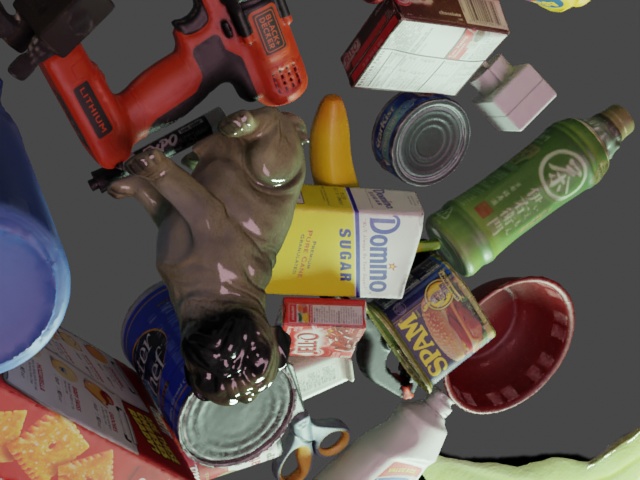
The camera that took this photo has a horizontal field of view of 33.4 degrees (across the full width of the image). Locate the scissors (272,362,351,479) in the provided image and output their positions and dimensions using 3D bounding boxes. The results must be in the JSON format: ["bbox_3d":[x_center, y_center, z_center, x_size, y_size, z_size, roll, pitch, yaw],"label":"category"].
[{"bbox_3d":[-0.004,0.169,1.022,0.096,0.016,0.202,-19,140,-28],"label":"scissors"}]

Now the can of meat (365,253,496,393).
[{"bbox_3d":[0.102,0.075,0.986,0.084,0.057,0.102,-37,112,-7],"label":"can of meat"}]

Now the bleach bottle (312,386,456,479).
[{"bbox_3d":[0.043,0.250,1.099,0.251,0.068,0.102,-49,131,-1],"label":"bleach bottle"}]

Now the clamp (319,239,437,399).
[{"bbox_3d":[0.058,0.086,1.032,0.120,0.039,0.171,-11,118,-12],"label":"clamp"}]

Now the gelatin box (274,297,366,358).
[{"bbox_3d":[-0.002,0.080,0.954,0.073,0.030,0.089,3,156,-7],"label":"gelatin box"}]

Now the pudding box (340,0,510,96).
[{"bbox_3d":[0.086,-0.162,0.884,0.113,0.039,0.090,2,149,-29],"label":"pudding box"}]

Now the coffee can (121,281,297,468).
[{"bbox_3d":[-0.095,0.106,0.886,0.102,0.140,0.103,-14,122,-23],"label":"coffee can"}]

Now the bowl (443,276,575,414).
[{"bbox_3d":[0.181,0.097,1.096,0.161,0.055,0.162,-14,122,-23],"label":"bowl"}]

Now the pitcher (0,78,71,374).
[{"bbox_3d":[-0.239,-0.003,0.676,0.144,0.243,0.149,-17,118,-18],"label":"pitcher"}]

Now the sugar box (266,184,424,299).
[{"bbox_3d":[-0.006,0.001,0.909,0.176,0.048,0.093,4,124,-12],"label":"sugar box"}]

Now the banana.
[{"bbox_3d":[0.033,-0.042,0.943,0.069,0.037,0.197,-38,126,0],"label":"banana"}]

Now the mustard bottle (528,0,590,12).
[{"bbox_3d":[0.163,-0.227,0.879,0.191,0.096,0.058,4,108,-32],"label":"mustard bottle"}]

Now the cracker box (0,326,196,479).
[{"bbox_3d":[-0.210,0.126,0.816,0.072,0.164,0.213,-47,129,3],"label":"cracker box"}]

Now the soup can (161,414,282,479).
[{"bbox_3d":[-0.092,0.174,0.943,0.102,0.068,0.068,-16,123,-13],"label":"soup can"}]

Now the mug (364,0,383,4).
[{"bbox_3d":[0.019,-0.228,0.804,0.093,0.082,0.117,-35,128,-9],"label":"mug"}]

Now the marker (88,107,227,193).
[{"bbox_3d":[-0.128,-0.071,0.846,0.121,0.020,0.020,-29,127,-13],"label":"marker"}]

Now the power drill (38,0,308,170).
[{"bbox_3d":[-0.112,-0.152,0.786,0.187,0.057,0.184,-30,121,-12],"label":"power drill"}]

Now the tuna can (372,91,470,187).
[{"bbox_3d":[0.091,-0.092,0.952,0.086,0.034,0.086,-14,121,-24],"label":"tuna can"}]
